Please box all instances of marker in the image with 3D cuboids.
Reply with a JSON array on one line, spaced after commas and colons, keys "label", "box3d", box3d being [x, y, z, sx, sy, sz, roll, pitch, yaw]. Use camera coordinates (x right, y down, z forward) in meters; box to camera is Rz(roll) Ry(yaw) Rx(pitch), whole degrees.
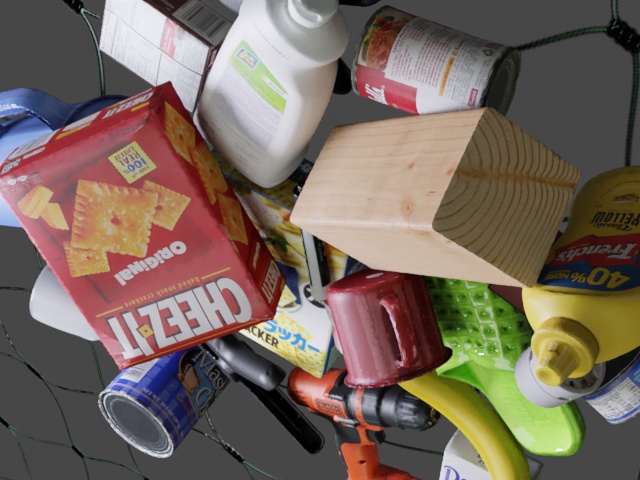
[{"label": "marker", "box3d": [-0.006, 0.001, 0.886, 0.020, 0.020, 0.121, 17, 137, 28]}]

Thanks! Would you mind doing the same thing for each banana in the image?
[{"label": "banana", "box3d": [0.141, 0.178, 1.007, 0.198, 0.069, 0.037, 53, 138, 8]}]

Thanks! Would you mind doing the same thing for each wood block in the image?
[{"label": "wood block", "box3d": [0.074, -0.030, 0.769, 0.090, 0.090, 0.206, 31, 168, -24]}]

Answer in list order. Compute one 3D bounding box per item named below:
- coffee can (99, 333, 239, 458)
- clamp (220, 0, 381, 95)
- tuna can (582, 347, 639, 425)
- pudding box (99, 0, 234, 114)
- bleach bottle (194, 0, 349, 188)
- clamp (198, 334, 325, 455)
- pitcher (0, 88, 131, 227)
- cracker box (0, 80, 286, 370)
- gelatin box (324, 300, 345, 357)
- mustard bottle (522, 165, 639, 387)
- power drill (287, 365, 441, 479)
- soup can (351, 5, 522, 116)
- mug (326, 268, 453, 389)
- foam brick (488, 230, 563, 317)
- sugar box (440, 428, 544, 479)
[{"label": "coffee can", "box3d": [-0.164, 0.157, 1.194, 0.103, 0.140, 0.103, 24, 141, 21]}, {"label": "clamp", "box3d": [-0.027, -0.192, 0.802, 0.171, 0.039, 0.120, 36, 143, -1]}, {"label": "tuna can", "box3d": [0.241, 0.099, 0.825, 0.034, 0.086, 0.086, 43, 144, -1]}, {"label": "pudding box", "box3d": [-0.133, -0.174, 0.916, 0.113, 0.039, 0.090, 36, 144, 8]}, {"label": "bleach bottle", "box3d": [-0.028, -0.121, 0.798, 0.102, 0.068, 0.251, 41, 159, -3]}, {"label": "clamp", "box3d": [-0.083, 0.124, 1.098, 0.210, 0.036, 0.164, 39, 163, 28]}, {"label": "pitcher", "box3d": [-0.271, -0.076, 1.063, 0.243, 0.144, 0.149, 1, 102, 45]}, {"label": "cracker box", "box3d": [-0.151, -0.006, 0.911, 0.164, 0.072, 0.213, -20, 115, 20]}, {"label": "gelatin box", "box3d": [0.045, 0.065, 0.958, 0.030, 0.073, 0.089, 48, 165, 32]}, {"label": "mustard bottle", "box3d": [0.188, 0.026, 0.706, 0.096, 0.191, 0.058, 6, 131, 38]}, {"label": "power drill", "box3d": [0.065, 0.214, 1.124, 0.185, 0.057, 0.187, 8, 130, 41]}, {"label": "soup can", "box3d": [0.083, -0.119, 0.755, 0.102, 0.068, 0.068, 23, 140, 22]}, {"label": "mug", "box3d": [0.055, 0.068, 0.861, 0.117, 0.093, 0.081, -137, 30, -81]}, {"label": "foam brick", "box3d": [0.184, 0.034, 0.837, 0.078, 0.053, 0.051, 37, 144, 2]}, {"label": "sugar box", "box3d": [0.168, 0.273, 1.101, 0.093, 0.048, 0.176, 24, 142, 21]}]
